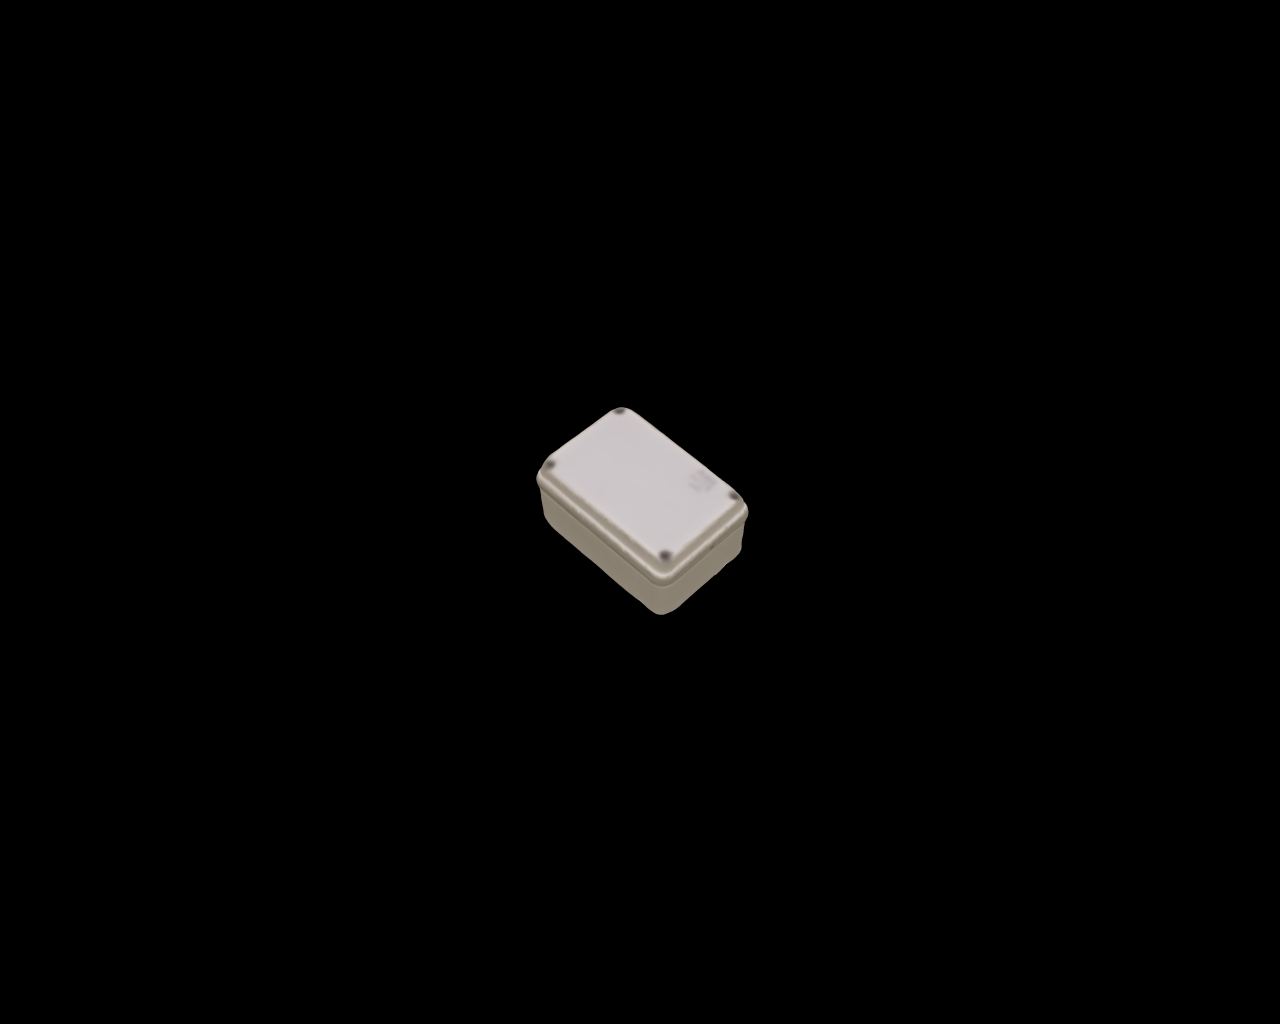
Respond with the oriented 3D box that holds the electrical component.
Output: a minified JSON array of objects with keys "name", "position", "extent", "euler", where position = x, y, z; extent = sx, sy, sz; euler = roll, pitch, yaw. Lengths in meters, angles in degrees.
[{"name":"electrical component","position":[0.001,-0.003,0.650],"extent":[0.078,0.057,0.113],"euler":[-39,63,-25]}]
